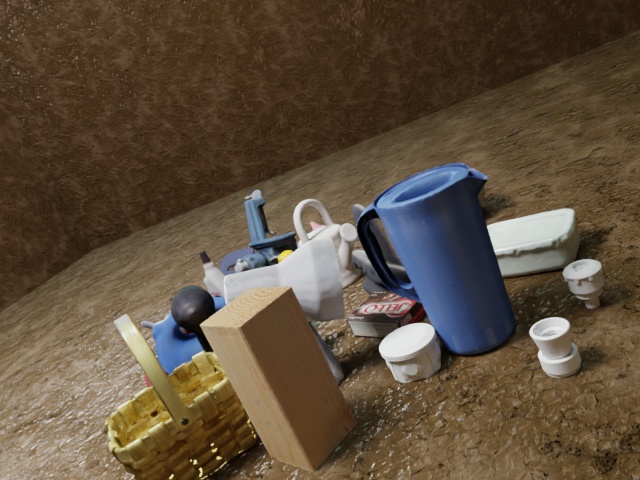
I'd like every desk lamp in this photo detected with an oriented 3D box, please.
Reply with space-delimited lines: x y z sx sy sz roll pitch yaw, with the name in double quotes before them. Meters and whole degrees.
"desk lamp" -0.038 0.122 0.841 0.203 0.214 0.118 -25 15 -1

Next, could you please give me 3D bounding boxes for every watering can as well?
"watering can" 0.012 0.003 1.199 0.172 0.194 0.101 -16 18 28

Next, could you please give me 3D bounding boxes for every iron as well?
"iron" -0.198 0.166 1.071 0.258 0.141 0.118 -24 15 0

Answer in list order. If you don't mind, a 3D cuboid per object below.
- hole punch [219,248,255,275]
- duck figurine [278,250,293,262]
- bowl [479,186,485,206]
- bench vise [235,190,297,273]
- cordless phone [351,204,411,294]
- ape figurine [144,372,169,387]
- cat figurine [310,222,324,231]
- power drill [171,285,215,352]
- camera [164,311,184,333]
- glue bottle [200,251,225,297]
"hole punch" -0.207 0.082 1.467 0.108 0.091 0.101 -19 16 18
"duck figurine" -0.069 0.068 1.312 0.105 0.086 0.077 -35 18 -34
"bowl" 0.287 -0.069 1.251 0.167 0.075 0.167 -22 15 7
"bench vise" -0.135 -0.002 1.390 0.121 0.220 0.207 -18 17 22
"cordless phone" 0.100 0.010 1.061 0.094 0.185 0.147 -28 16 -12
"ape figurine" -0.265 0.254 0.975 0.077 0.092 0.076 -19 16 20
"cat figurine" 0.014 0.002 1.348 0.067 0.118 0.128 -22 15 8
"power drill" -0.173 0.162 0.918 0.076 0.209 0.229 -28 16 -13
"camera" -0.283 0.183 1.224 0.142 0.101 0.137 -16 17 28
"glue bottle" -0.224 0.101 1.268 0.078 0.173 0.037 -11 20 39
